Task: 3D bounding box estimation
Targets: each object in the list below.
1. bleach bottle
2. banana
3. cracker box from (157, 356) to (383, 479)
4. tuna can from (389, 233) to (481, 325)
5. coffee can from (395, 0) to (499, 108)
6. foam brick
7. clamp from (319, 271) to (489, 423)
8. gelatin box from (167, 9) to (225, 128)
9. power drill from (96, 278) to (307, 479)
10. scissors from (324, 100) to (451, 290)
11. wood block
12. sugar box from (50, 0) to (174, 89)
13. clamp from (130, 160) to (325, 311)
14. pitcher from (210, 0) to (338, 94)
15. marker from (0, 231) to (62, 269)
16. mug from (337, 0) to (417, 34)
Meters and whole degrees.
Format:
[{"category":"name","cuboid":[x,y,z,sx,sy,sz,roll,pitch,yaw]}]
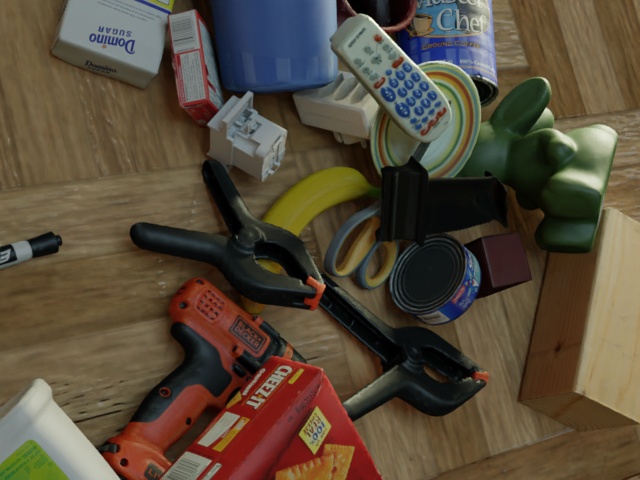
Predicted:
[{"category":"bleach bottle","cuboid":[-0.168,0.230,0.816,0.102,0.068,0.251,-40,100,7]},{"category":"banana","cuboid":[-0.017,-0.013,0.992,0.070,0.037,0.197,42,62,12]},{"category":"cracker box","cuboid":[-0.024,0.228,0.863,0.164,0.072,0.213,-46,124,-30]},{"category":"tuna can","cuboid":[0.111,0.038,1.026,0.033,0.086,0.086,37,59,-42]},{"category":"coffee can","cuboid":[0.128,-0.212,1.097,0.102,0.103,0.140,6,73,-28]},{"category":"foam brick","cuboid":[0.163,0.028,1.064,0.052,0.078,0.051,-7,78,-31]},{"category":"clamp","cuboid":[0.070,0.107,1.000,0.209,0.036,0.164,12,46,-37]},{"category":"gelatin box","cuboid":[-0.111,-0.153,0.965,0.030,0.073,0.089,-10,81,6]},{"category":"power drill","cuboid":[-0.086,0.152,0.904,0.184,0.057,0.187,41,59,-14]},{"category":"scissors","cuboid":[0.079,-0.033,1.025,0.201,0.016,0.096,-48,136,-15]},{"category":"wood block","cuboid":[0.286,0.083,1.110,0.090,0.091,0.206,26,65,-20]},{"category":"sugar box","cuboid":[-0.177,-0.234,0.967,0.093,0.048,0.176,19,71,-22]},{"category":"clamp","cuboid":[-0.066,-0.003,0.935,0.171,0.039,0.120,29,55,3]},{"category":"pitcher","cuboid":[-0.051,-0.259,0.972,0.145,0.149,0.243,-2,103,9]},{"category":"marker","cuboid":[-0.266,0.017,0.862,0.120,0.020,0.020,-19,86,-32]},{"category":"mug","cuboid":[0.030,-0.226,1.059,0.093,0.082,0.117,46,59,-10]}]
